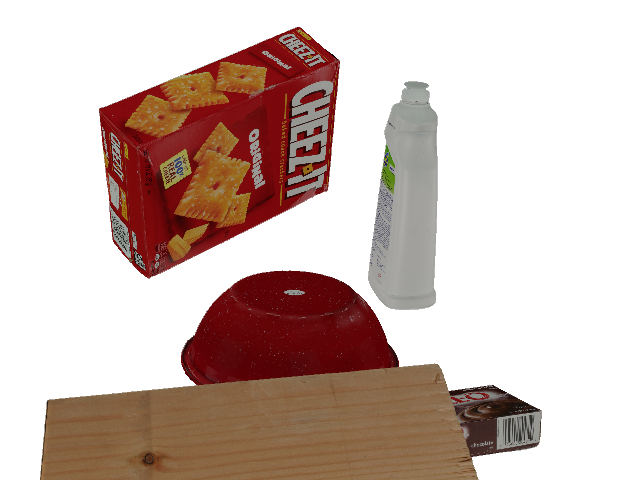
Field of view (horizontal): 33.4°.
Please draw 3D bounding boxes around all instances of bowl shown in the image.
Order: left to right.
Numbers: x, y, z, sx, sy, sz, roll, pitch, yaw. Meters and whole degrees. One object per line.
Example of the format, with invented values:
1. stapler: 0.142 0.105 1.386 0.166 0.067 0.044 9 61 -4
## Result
1. bowl: -0.021 0.063 0.779 0.162 0.055 0.162 3 19 -1

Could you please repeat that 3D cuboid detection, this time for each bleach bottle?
1. bleach bottle: 0.101 -0.054 1.221 0.068 0.251 0.103 -3 23 -15

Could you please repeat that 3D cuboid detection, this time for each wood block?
1. wood block: -0.033 0.132 0.549 0.206 0.090 0.091 -4 38 -7

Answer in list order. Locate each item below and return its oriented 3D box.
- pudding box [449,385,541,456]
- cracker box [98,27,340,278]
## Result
1. pudding box: 0.131 0.166 0.978 0.113 0.039 0.090 -3 9 -20
2. cracker box: -0.087 -0.078 0.967 0.213 0.164 0.072 -27 54 -27
